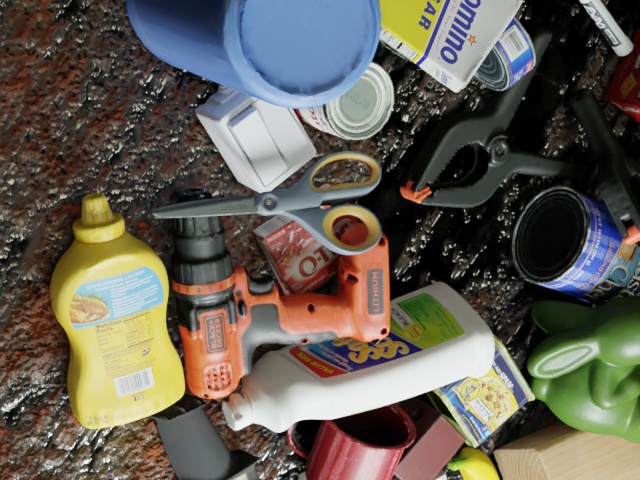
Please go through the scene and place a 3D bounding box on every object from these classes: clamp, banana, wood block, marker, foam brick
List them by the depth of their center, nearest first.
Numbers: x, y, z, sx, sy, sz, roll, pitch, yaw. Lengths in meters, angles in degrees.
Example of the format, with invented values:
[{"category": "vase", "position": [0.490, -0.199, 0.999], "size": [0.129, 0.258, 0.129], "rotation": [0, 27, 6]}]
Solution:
[{"category": "clamp", "position": [0.172, -0.086, 1.039], "size": [0.209, 0.036, 0.164], "rotation": [-38, 118, -15]}, {"category": "marker", "position": [0.276, -0.230, 1.064], "size": [0.020, 0.020, 0.121], "rotation": [-51, 123, -6]}, {"category": "clamp", "position": [0.310, -0.065, 1.074], "size": [0.120, 0.039, 0.171], "rotation": [18, 52, -34]}, {"category": "foam brick", "position": [0.097, 0.207, 1.080], "size": [0.078, 0.053, 0.051], "rotation": [-48, 122, -8]}, {"category": "banana", "position": [0.171, 0.292, 1.154], "size": [0.069, 0.037, 0.198], "rotation": [-32, 122, -29]}, {"category": "wood block", "position": [0.309, 0.235, 1.170], "size": [0.205, 0.091, 0.090], "rotation": [-18, 86, -23]}]

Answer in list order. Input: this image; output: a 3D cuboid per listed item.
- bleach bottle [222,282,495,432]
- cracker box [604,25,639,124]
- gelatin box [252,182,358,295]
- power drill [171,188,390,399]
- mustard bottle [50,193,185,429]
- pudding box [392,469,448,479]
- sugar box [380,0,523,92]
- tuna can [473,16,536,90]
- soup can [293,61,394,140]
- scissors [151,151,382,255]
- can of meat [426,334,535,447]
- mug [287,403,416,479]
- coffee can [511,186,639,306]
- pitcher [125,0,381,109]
[{"category": "bleach bottle", "position": [0.032, 0.121, 0.988], "size": [0.250, 0.103, 0.068], "rotation": [-20, 135, -22]}, {"category": "cracker box", "position": [0.420, -0.172, 1.132], "size": [0.213, 0.072, 0.164], "rotation": [26, 91, -32]}, {"category": "gelatin box", "position": [-0.006, 0.001, 0.970], "size": [0.089, 0.030, 0.073], "rotation": [-34, 119, -15]}, {"category": "power drill", "position": [-0.035, 0.035, 0.919], "size": [0.187, 0.057, 0.184], "rotation": [-9, 111, -17]}, {"category": "mustard bottle", "position": [-0.171, 0.054, 0.879], "size": [0.096, 0.058, 0.191], "rotation": [-16, 113, -25]}, {"category": "pudding box", "position": [0.086, 0.293, 1.110], "size": [0.113, 0.039, 0.090], "rotation": [-25, 115, -23]}, {"category": "sugar box", "position": [0.073, -0.212, 0.893], "size": [0.176, 0.048, 0.093], "rotation": [34, 87, -1]}, {"category": "tuna can", "position": [0.154, -0.179, 0.972], "size": [0.033, 0.086, 0.086], "rotation": [-40, 120, -11]}, {"category": "soup can", "position": [0.009, -0.125, 0.897], "size": [0.068, 0.102, 0.068], "rotation": [-9, 110, -27]}, {"category": "scissors", "position": [-0.030, -0.014, 0.871], "size": [0.201, 0.016, 0.096], "rotation": [-22, 91, -24]}, {"category": "can of meat", "position": [0.160, 0.152, 1.096], "size": [0.084, 0.058, 0.102], "rotation": [-40, 120, -10]}, {"category": "mug", "position": [0.023, 0.197, 1.018], "size": [0.117, 0.093, 0.082], "rotation": [20, 114, 3]}, {"category": "coffee can", "position": [0.282, 0.013, 1.093], "size": [0.140, 0.103, 0.103], "rotation": [19, 96, -32]}, {"category": "pitcher", "position": [-0.059, -0.175, 0.761], "size": [0.149, 0.243, 0.145], "rotation": [-3, 108, -22]}]
